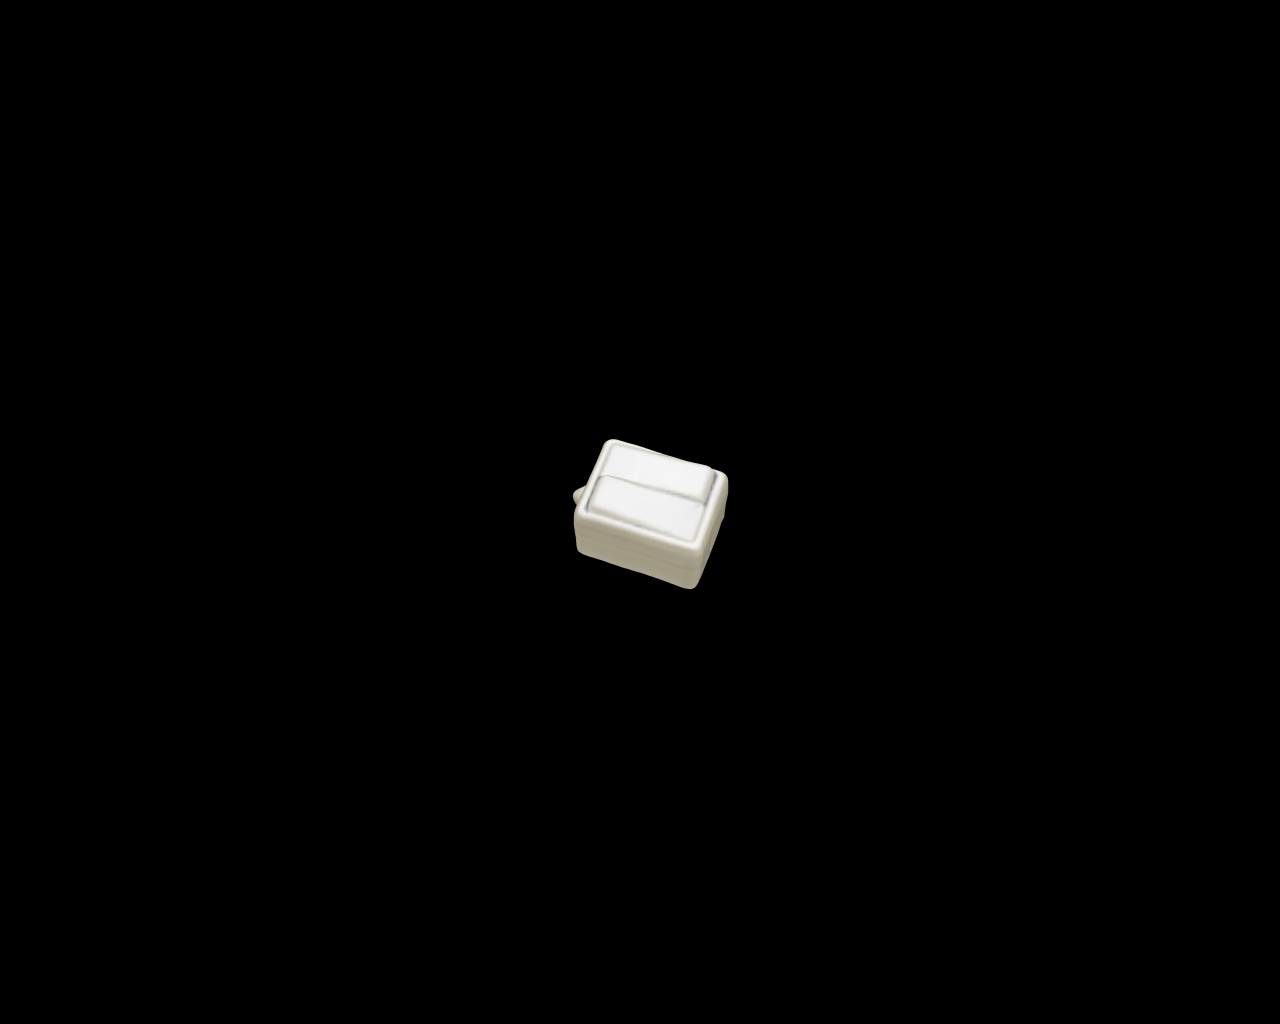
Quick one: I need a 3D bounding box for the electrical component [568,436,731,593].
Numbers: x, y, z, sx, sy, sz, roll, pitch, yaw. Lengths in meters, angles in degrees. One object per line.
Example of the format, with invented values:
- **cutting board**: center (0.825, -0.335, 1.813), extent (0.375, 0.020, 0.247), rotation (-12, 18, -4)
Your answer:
- **electrical component**: center (0.001, -0.003, 0.650), extent (0.096, 0.062, 0.061), rotation (18, -28, 10)
